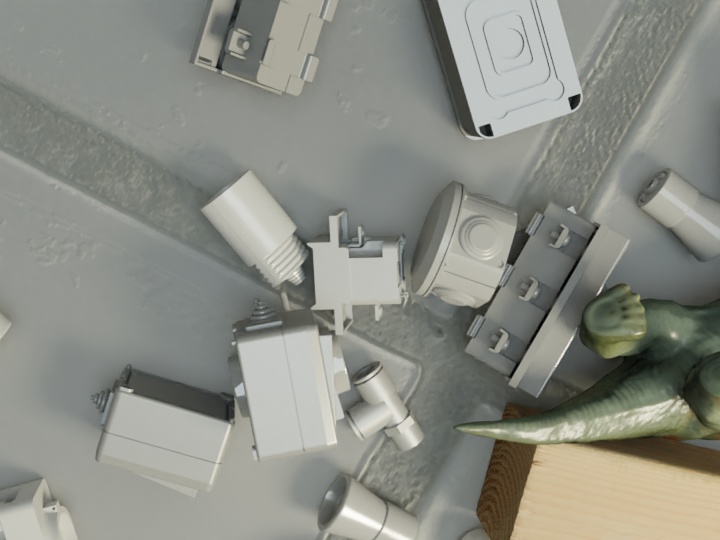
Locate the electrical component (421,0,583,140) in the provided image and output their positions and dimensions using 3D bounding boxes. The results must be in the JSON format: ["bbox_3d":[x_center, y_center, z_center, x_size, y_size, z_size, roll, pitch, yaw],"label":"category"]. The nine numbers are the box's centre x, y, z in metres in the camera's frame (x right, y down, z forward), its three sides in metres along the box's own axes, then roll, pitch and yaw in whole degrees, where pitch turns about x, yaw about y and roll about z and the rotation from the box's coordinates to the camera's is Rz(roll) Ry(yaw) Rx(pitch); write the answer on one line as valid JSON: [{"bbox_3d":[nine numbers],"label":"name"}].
[{"bbox_3d":[0.093,-0.150,0.719,0.078,0.057,0.113,-19,101,-4],"label":"electrical component"}]

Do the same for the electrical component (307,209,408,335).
[{"bbox_3d":[0.000,0.000,0.732,0.064,0.042,0.081,-2,100,8],"label":"electrical component"}]

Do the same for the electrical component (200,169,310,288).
[{"bbox_3d":[-0.066,-0.023,0.727,0.043,0.043,0.081,-39,101,0],"label":"electrical component"}]

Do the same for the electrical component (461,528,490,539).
[{"bbox_3d":[0.099,0.211,0.770,0.040,0.078,0.040,0,89,-18],"label":"electrical component"}]

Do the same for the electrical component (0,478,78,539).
[{"bbox_3d":[-0.227,0.196,0.739,0.056,0.050,0.089,-15,100,-4],"label":"electrical component"}]

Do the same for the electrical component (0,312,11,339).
[{"bbox_3d":[-0.265,0.039,0.709,0.047,0.055,0.055,41,92,-15],"label":"electrical component"}]

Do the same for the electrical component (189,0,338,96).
[{"bbox_3d":[-0.052,-0.178,0.688,0.079,0.063,0.121,11,100,-50],"label":"electrical component"}]

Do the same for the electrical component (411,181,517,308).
[{"bbox_3d":[0.068,-0.015,0.724,0.051,0.080,0.080,19,96,-5],"label":"electrical component"}]

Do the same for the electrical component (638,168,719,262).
[{"bbox_3d":[0.231,-0.042,0.762,0.065,0.044,0.044,36,93,-6],"label":"electrical component"}]

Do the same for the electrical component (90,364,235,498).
[{"bbox_3d":[-0.138,0.108,0.730,0.096,0.061,0.061,18,97,-9],"label":"electrical component"}]

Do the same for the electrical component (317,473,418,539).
[{"bbox_3d":[0.008,0.179,0.770,0.065,0.044,0.044,29,94,-15],"label":"electrical component"}]

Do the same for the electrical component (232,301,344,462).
[{"bbox_3d":[-0.046,0.065,0.688,0.061,0.061,0.096,-10,99,-5],"label":"electrical component"}]

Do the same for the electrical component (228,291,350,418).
[{"bbox_3d":[-0.053,0.054,0.741,0.077,0.043,0.079,-14,100,-4],"label":"electrical component"}]

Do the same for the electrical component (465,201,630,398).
[{"bbox_3d":[0.127,0.018,0.742,0.063,0.079,0.121,30,95,12],"label":"electrical component"}]
